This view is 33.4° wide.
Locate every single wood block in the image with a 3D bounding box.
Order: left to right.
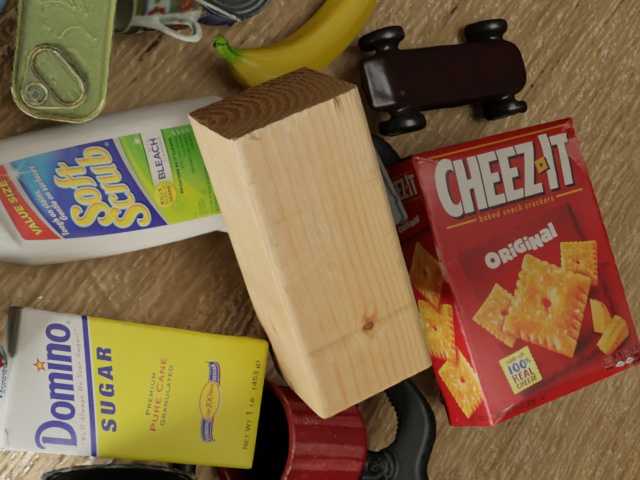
[{"bbox_3d":[-0.005,0.001,0.714,0.090,0.090,0.206,-24,115,-16],"label":"wood block"}]

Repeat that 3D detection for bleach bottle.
[{"bbox_3d":[-0.167,-0.024,0.702,0.250,0.068,0.102,-19,103,-32],"label":"bleach bottle"}]

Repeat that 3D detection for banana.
[{"bbox_3d":[-0.005,-0.162,0.827,0.197,0.037,0.070,-40,150,-36],"label":"banana"}]

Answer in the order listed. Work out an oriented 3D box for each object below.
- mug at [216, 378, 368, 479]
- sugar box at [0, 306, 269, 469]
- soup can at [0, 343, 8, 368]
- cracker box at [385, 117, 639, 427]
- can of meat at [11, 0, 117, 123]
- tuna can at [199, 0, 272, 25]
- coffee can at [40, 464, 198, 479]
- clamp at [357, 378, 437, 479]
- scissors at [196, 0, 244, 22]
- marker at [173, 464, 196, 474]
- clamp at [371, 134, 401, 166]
[{"bbox_3d":[-0.024,0.161,0.794,0.081,0.093,0.117,11,111,-41],"label":"mug"},{"bbox_3d":[-0.127,0.102,0.723,0.176,0.048,0.093,10,83,-29],"label":"sugar box"},{"bbox_3d":[-0.248,0.081,0.635,0.102,0.069,0.068,-42,113,-28],"label":"soup can"},{"bbox_3d":[0.154,0.023,0.853,0.163,0.072,0.214,-15,89,-27],"label":"cracker box"},{"bbox_3d":[-0.165,-0.127,0.680,0.057,0.084,0.102,5,95,-17],"label":"can of meat"},{"bbox_3d":[-0.074,-0.203,0.790,0.085,0.034,0.086,1,89,-36],"label":"tuna can"},{"bbox_3d":[-0.133,0.224,0.695,0.102,0.103,0.140,4,87,-36],"label":"coffee can"},{"bbox_3d":[0.037,0.184,0.834,0.036,0.165,0.210,40,37,-71],"label":"clamp"},{"bbox_3d":[-0.145,-0.186,0.650,0.016,0.202,0.096,-64,164,2],"label":"scissors"},{"bbox_3d":[-0.100,0.205,0.772,0.020,0.020,0.121,4,87,-36],"label":"marker"},{"bbox_3d":[0.061,-0.046,0.885,0.171,0.039,0.120,36,60,-31],"label":"clamp"}]
